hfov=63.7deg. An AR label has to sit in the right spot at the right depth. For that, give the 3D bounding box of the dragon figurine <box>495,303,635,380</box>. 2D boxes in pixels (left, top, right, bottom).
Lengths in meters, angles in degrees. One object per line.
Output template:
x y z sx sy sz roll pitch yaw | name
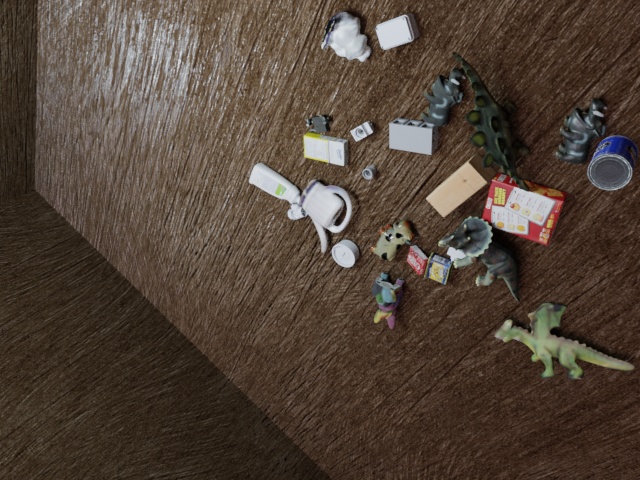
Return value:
0.804 0.330 1.734 0.408 0.124 0.241 -10 102 32 | dragon figurine

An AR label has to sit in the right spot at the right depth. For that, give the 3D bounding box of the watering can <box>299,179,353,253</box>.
0.006 -0.104 2.065 0.226 0.106 0.340 41 137 11 | watering can

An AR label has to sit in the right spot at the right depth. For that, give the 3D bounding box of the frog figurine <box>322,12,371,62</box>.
0.096 -0.654 1.664 0.159 0.126 0.134 15 126 -16 | frog figurine
